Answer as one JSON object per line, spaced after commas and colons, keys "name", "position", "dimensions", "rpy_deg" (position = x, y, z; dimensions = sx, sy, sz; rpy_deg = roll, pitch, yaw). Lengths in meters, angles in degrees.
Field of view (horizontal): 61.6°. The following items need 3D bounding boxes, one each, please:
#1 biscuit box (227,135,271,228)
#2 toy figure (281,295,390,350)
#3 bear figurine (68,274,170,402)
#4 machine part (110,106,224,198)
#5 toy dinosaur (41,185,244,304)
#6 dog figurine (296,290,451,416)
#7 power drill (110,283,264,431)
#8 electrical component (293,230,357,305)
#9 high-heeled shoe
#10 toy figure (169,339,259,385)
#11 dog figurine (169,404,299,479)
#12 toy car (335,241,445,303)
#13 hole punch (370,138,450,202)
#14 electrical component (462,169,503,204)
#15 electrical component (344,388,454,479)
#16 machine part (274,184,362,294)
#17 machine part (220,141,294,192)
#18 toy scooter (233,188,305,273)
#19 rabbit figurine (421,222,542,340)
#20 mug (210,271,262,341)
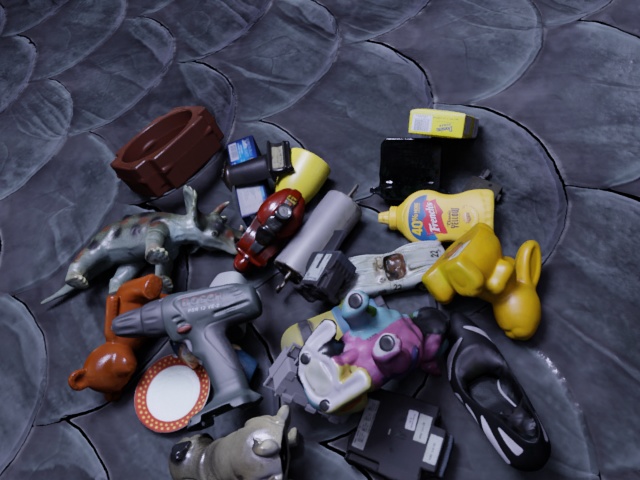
{"name": "biscuit box", "position": [-0.135, -0.113, 1.059], "dimensions": [0.059, 0.062, 0.203], "rpy_deg": [-19, 55, 4]}
{"name": "toy figure", "position": [0.026, 0.142, 0.835], "dimensions": [0.180, 0.089, 0.082], "rpy_deg": [-29, 16, 1]}
{"name": "bear figurine", "position": [-0.314, 0.165, 0.889], "dimensions": [0.132, 0.120, 0.196], "rpy_deg": [-7, 54, 31]}
{"name": "machine part", "position": [-0.311, -0.181, 1.102], "dimensions": [0.202, 0.087, 0.201], "rpy_deg": [12, 54, 48]}
{"name": "toy dinosaur", "position": [-0.345, 0.008, 1.015], "dimensions": [0.405, 0.131, 0.192], "rpy_deg": [-10, 43, 15]}
{"name": "dog figurine", "position": [0.089, 0.162, 0.746], "dimensions": [0.191, 0.219, 0.109], "rpy_deg": [-49, 54, 9]}
{"name": "power drill", "position": [-0.185, 0.172, 0.803], "dimensions": [0.232, 0.086, 0.207], "rpy_deg": [-20, 62, -4]}
{"name": "electrical component", "position": [0.016, 0.043, 0.869], "dimensions": [0.075, 0.047, 0.119], "rpy_deg": [-5, 46, 47]}
{"name": "high-heeled shoe", "position": [0.226, 0.184, 0.720], "dimensions": [0.086, 0.145, 0.249], "rpy_deg": [-21, 57, 0]}
{"name": "toy figure", "position": [-0.175, 0.186, 0.863], "dimensions": [0.155, 0.057, 0.064], "rpy_deg": [21, 62, 6]}
{"name": "dog figurine", "position": [-0.133, 0.298, 0.737], "dimensions": [0.191, 0.172, 0.121], "rpy_deg": [-3, 46, 5]}
{"name": "toy car", "position": [0.112, 0.054, 0.888], "dimensions": [0.202, 0.056, 0.073], "rpy_deg": [-13, 56, 6]}
{"name": "hole punch", "position": [0.167, -0.126, 0.978], "dimensions": [0.142, 0.092, 0.115], "rpy_deg": [4, 98, 12]}
{"name": "electrical component", "position": [0.289, -0.084, 0.948], "dimensions": [0.063, 0.021, 0.094], "rpy_deg": [26, 68, 27]}
{"name": "electrical component", "position": [0.114, 0.277, 0.745], "dimensions": [0.134, 0.058, 0.115], "rpy_deg": [16, 66, 23]}
{"name": "machine part", "position": [-0.002, -0.003, 0.944], "dimensions": [0.079, 0.079, 0.243], "rpy_deg": [27, 69, 28]}
{"name": "machine part", "position": [-0.117, -0.137, 1.002], "dimensions": [0.139, 0.039, 0.084], "rpy_deg": [-18, 62, 11]}
{"name": "toy scooter", "position": [-0.095, -0.006, 0.912], "dimensions": [0.075, 0.135, 0.184], "rpy_deg": [38, 105, -4]}
{"name": "rabbit figurine", "position": [0.264, 0.068, 0.810], "dimensions": [0.173, 0.122, 0.162], "rpy_deg": [47, 57, 5]}
{"name": "mug", "position": [-0.150, 0.105, 0.911], "dimensions": [0.110, 0.080, 0.107], "rpy_deg": [-17, 48, 25]}
